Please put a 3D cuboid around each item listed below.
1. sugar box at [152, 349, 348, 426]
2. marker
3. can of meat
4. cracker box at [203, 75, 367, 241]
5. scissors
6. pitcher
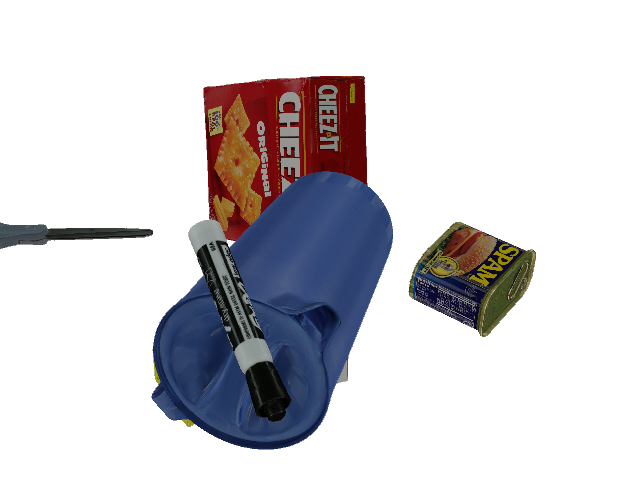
[{"bbox_3d":[-0.070,0.124,1.072,0.176,0.048,0.093,-16,32,-23],"label":"sugar box"},{"bbox_3d":[-0.042,0.040,0.555,0.020,0.121,0.020,-17,-33,-12],"label":"marker"},{"bbox_3d":[0.146,0.034,1.029,0.084,0.057,0.101,25,45,27],"label":"can of meat"},{"bbox_3d":[-0.040,-0.076,1.055,0.072,0.164,0.214,-6,8,-31],"label":"cracker box"},{"bbox_3d":[-0.247,0.002,0.871,0.202,0.016,0.096,5,25,7],"label":"scissors"},{"bbox_3d":[-0.030,0.045,0.845,0.149,0.145,0.242,12,31,14],"label":"pitcher"}]
